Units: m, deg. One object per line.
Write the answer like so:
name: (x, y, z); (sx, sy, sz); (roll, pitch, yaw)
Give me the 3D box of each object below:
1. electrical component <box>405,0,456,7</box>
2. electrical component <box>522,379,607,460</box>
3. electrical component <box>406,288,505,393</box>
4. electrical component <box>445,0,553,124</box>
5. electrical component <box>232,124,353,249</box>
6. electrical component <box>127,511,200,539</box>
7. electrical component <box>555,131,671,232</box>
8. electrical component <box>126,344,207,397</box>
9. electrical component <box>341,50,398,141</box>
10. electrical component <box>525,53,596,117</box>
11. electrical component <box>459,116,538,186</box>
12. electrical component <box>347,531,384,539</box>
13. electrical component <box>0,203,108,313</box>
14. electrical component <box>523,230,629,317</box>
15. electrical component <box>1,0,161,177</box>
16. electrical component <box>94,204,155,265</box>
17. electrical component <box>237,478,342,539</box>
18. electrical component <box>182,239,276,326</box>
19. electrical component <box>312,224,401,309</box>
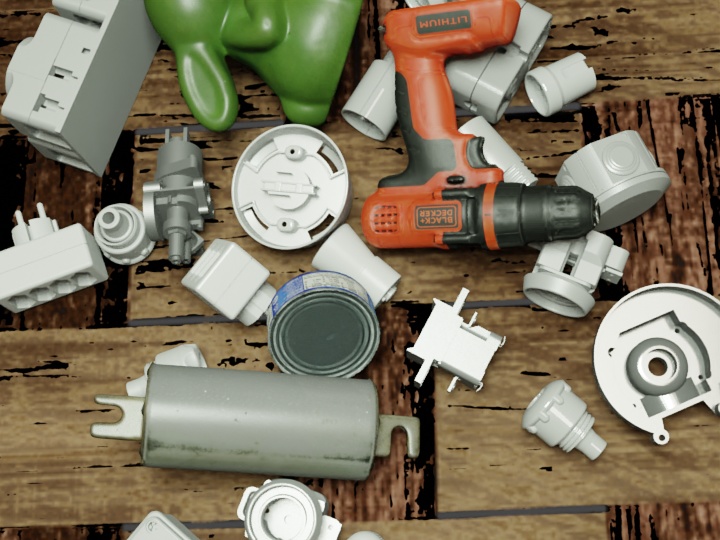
electrical component: (0.068, -0.243, 0.901); (0.057, 0.058, 0.078); (-37, 77, -8)
electrical component: (0.157, 0.117, 0.814); (0.062, 0.048, 0.048); (40, 82, 5)
electrical component: (0.074, 0.059, 0.835); (0.064, 0.042, 0.081); (27, 80, 6)
electrical component: (0.109, -0.177, 0.883); (0.059, 0.053, 0.095); (29, 80, 10)
electrical component: (-0.053, -0.064, 0.859); (0.099, 0.064, 0.099); (-1, 86, 9)
electrical component: (-0.143, 0.253, 0.794); (0.109, 0.056, 0.108); (38, 82, 12)
electrical component: (0.196, -0.067, 0.838); (0.080, 0.080, 0.051); (-24, 71, -2)
electrical component: (-0.151, 0.086, 0.842); (0.062, 0.043, 0.043); (-20, 76, 1)
electrical component: (0.024, -0.152, 0.888); (0.043, 0.043, 0.081); (30, 80, 10)
electrical component: (0.165, -0.153, 0.882); (0.046, 0.040, 0.040); (-27, 76, -9)
electrical component: (0.109, -0.080, 0.865); (0.043, 0.043, 0.081); (-39, 77, -6)
electrical component: (0.017, 0.239, 0.785); (0.054, 0.059, 0.095); (-41, 77, -6)
electrical component: (-0.260, -0.018, 0.873); (0.083, 0.047, 0.075); (-20, 74, -2)
electrical component: (0.161, 0.000, 0.835); (0.078, 0.058, 0.057); (22, 76, 9)
electrical component: (-0.218, -0.185, 0.881); (0.060, 0.105, 0.186); (19, 78, 8)
electrical component: (-0.193, -0.033, 0.864); (0.048, 0.062, 0.048); (-1, 76, 4)
electrical component: (-0.055, 0.186, 0.804); (0.078, 0.057, 0.058); (20, 78, 8)
electrical component: (-0.093, 0.018, 0.848); (0.077, 0.066, 0.047); (41, 81, -17)
electrical component: (0.000, 0.000, 0.855); (0.065, 0.044, 0.044); (40, 82, 7)
